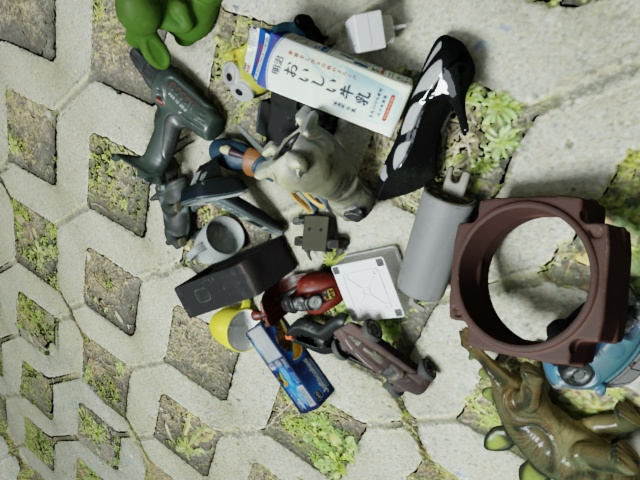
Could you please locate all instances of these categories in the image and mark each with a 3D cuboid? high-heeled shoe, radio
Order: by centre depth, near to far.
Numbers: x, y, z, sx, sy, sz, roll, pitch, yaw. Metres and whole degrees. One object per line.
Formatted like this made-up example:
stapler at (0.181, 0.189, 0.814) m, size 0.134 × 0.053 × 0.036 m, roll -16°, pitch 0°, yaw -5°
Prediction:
high-heeled shoe at (0.132, -0.164, 0.763) m, size 0.248 × 0.086 × 0.145 m, roll -41°, pitch 54°, yaw 54°
radio at (-0.167, 0.074, 1.030) m, size 0.230 × 0.131 × 0.073 m, roll -22°, pitch 98°, yaw 40°

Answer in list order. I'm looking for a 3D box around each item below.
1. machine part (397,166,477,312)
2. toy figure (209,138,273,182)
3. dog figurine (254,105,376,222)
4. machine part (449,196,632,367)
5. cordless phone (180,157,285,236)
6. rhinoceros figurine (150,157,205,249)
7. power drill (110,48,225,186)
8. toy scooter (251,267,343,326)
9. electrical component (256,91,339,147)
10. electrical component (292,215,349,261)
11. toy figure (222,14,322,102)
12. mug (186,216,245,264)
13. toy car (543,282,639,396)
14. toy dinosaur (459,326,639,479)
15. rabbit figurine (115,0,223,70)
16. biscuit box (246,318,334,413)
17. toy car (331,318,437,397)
machine part at (0.169, 0.004, 0.796) m, size 0.079 × 0.079 × 0.243 m, roll 26°, pitch 125°, yaw 24°
toy figure at (-0.130, -0.142, 0.950) m, size 0.155 × 0.064 × 0.057 m, roll 21°, pitch 114°, yaw 29°
dog figurine at (0.017, -0.083, 0.776) m, size 0.190 × 0.172 × 0.121 m, roll 41°, pitch 117°, yaw -20°
machine part at (0.268, 0.047, 0.675) m, size 0.201 × 0.087 × 0.201 m, roll 3°, pitch 86°, yaw 48°
cordless phone at (-0.156, -0.062, 0.997) m, size 0.184 × 0.088 × 0.147 m, roll 33°, pitch 164°, yaw -22°
rhinoceros figurine at (-0.294, -0.075, 1.099) m, size 0.112 × 0.073 × 0.190 m, roll 18°, pitch 122°, yaw 41°
power drill at (-0.303, -0.220, 1.001) m, size 0.232 × 0.086 × 0.207 m, roll 34°, pitch 95°, yaw 10°
toy scooter at (-0.047, 0.106, 0.958) m, size 0.184 × 0.135 × 0.075 m, roll -11°, pitch 102°, yaw 37°
electrical component at (-0.041, -0.181, 0.875) m, size 0.134 × 0.058 × 0.114 m, roll 26°, pitch 121°, yaw 23°
electrical component at (-0.001, -0.004, 0.938) m, size 0.102 × 0.045 × 0.078 m, roll -3°, pitch 81°, yaw 34°
toy figure at (-0.074, -0.279, 0.840) m, size 0.180 × 0.089 × 0.082 m, roll -26°, pitch 82°, yaw 31°
mug at (-0.214, 0.014, 1.060) m, size 0.081 × 0.109 × 0.107 m, roll 54°, pitch 144°, yaw -1°
toy car at (0.376, 0.135, 0.703) m, size 0.103 × 0.109 × 0.161 m, roll 30°, pitch 116°, yaw -7°
toy dinosaur at (0.371, 0.309, 0.778) m, size 0.472 × 0.105 × 0.198 m, roll 45°, pitch 137°, yaw 22°
rabbit figurine at (-0.267, -0.371, 0.875) m, size 0.121 × 0.170 × 0.159 m, roll 44°, pitch 128°, yaw 12°
biscuit box at (-0.060, 0.245, 1.077) m, size 0.059 × 0.063 × 0.202 m, roll -37°, pitch 87°, yaw 40°
toy car at (0.107, 0.202, 0.895) m, size 0.202 × 0.053 × 0.089 m, roll 38°, pitch 127°, yaw -25°
